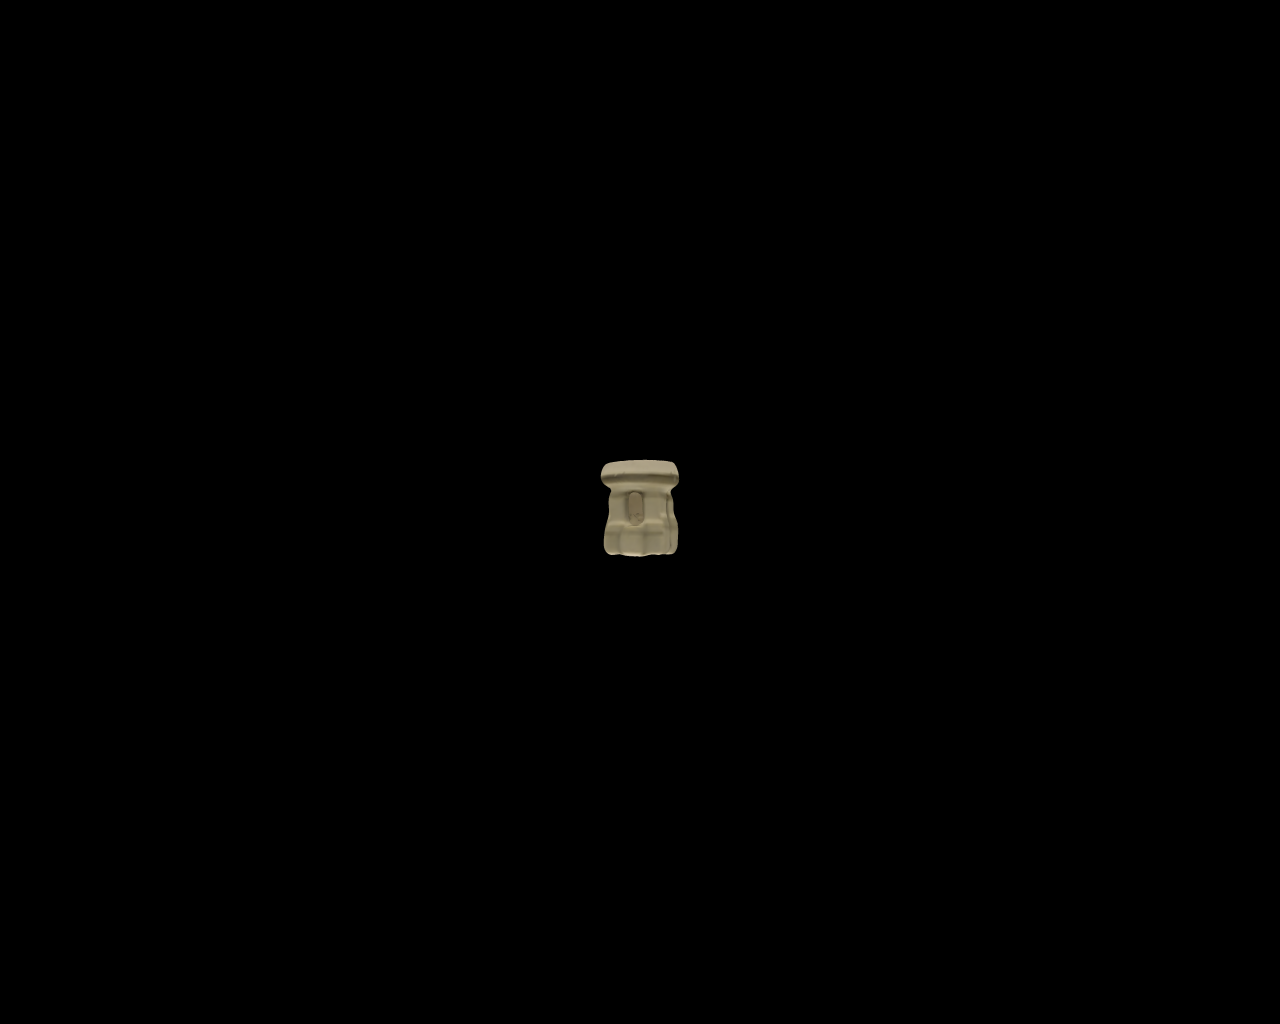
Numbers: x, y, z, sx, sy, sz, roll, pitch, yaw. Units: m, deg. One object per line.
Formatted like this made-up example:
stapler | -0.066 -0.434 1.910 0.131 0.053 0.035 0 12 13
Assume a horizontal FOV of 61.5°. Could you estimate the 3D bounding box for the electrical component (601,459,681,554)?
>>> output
electrical component | 0.001 -0.003 0.650 0.048 0.055 0.066 0 -2 11
